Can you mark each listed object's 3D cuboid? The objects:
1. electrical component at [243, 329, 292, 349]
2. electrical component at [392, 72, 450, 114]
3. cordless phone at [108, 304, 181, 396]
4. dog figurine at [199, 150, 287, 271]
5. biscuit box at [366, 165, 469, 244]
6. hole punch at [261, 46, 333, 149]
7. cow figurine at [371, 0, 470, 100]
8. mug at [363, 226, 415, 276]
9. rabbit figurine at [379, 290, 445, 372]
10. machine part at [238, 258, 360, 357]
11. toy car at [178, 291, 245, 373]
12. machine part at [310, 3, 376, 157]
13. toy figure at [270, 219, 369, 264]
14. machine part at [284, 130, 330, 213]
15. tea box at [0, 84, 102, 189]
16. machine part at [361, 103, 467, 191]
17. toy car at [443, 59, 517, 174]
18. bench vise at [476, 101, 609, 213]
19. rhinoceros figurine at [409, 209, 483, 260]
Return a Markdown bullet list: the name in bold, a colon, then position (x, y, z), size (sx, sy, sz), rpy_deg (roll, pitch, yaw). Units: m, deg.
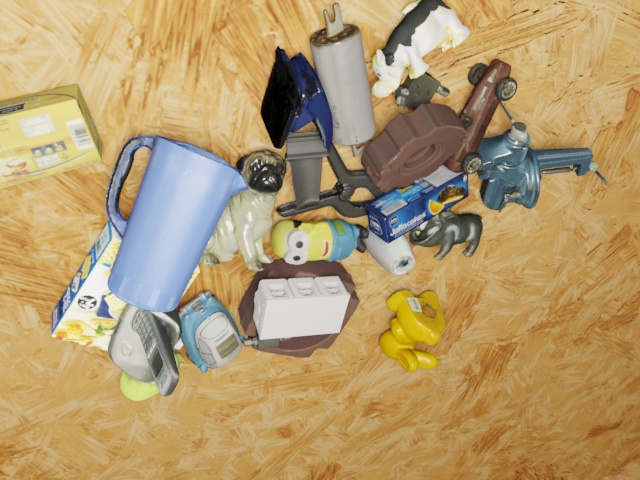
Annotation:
- **electrical component**: position (-0.096, 0.170, 0.987), size (0.094, 0.021, 0.063), rpy_deg (-7, 126, -17)
- **electrical component**: position (0.166, -0.238, 0.896), size (0.102, 0.045, 0.078), rpy_deg (25, 113, -34)
- **cordless phone**: position (-0.265, 0.191, 0.851), size (0.088, 0.184, 0.146), rpy_deg (12, 119, -38)
- **dog figurine**: position (-0.146, -0.056, 0.883), size (0.172, 0.121, 0.190), rpy_deg (4, 98, -5)
- **biscuit box**: position (0.180, -0.072, 0.984), size (0.203, 0.059, 0.062), rpy_deg (-29, 131, -19)
- **hole punch**: position (-0.025, -0.204, 0.791), size (0.092, 0.142, 0.115), rpy_deg (1, 137, -21)
- **cow figurine**: position (0.133, -0.295, 0.822), size (0.167, 0.068, 0.098), rpy_deg (-38, 102, 3)
- **mug**: position (0.140, 0.027, 1.038), size (0.081, 0.107, 0.109), rpy_deg (-24, 127, -3)
- **rabbit figurine**: position (0.200, 0.212, 1.187), size (0.122, 0.162, 0.173), rpy_deg (1, 142, -38)
- **machine part**: position (-0.043, 0.126, 1.047), size (0.201, 0.087, 0.201), rpy_deg (17, 116, -30)
- **toy car**: position (-0.193, 0.178, 0.996), size (0.109, 0.103, 0.161), rpy_deg (-37, 133, -30)
- **machine part**: position (0.038, -0.234, 0.825), size (0.079, 0.079, 0.242), rpy_deg (-21, 130, -8)
- **toy figure**: position (-0.002, 0.001, 0.978), size (0.180, 0.089, 0.082), rpy_deg (-6, 99, -31)
- **machine part**: position (-0.021, -0.112, 0.873), size (0.084, 0.039, 0.138), rpy_deg (-9, 121, -20)
- **tea box**: position (-0.393, -0.136, 0.721), size (0.170, 0.068, 0.098), rpy_deg (-15, 128, -11)
- **machine part**: position (0.159, -0.152, 0.901), size (0.179, 0.056, 0.179), rpy_deg (-24, 159, -10)
- **toy car**: position (0.265, -0.210, 0.929), size (0.053, 0.089, 0.202), rpy_deg (1, 125, -28)
- **bench vise**: position (0.402, -0.143, 1.004), size (0.241, 0.129, 0.223), rpy_deg (-5, 135, 2)
- **rhinoceros figurine**: position (0.244, -0.022, 1.068), size (0.190, 0.073, 0.112), rpy_deg (4, 123, -25)
